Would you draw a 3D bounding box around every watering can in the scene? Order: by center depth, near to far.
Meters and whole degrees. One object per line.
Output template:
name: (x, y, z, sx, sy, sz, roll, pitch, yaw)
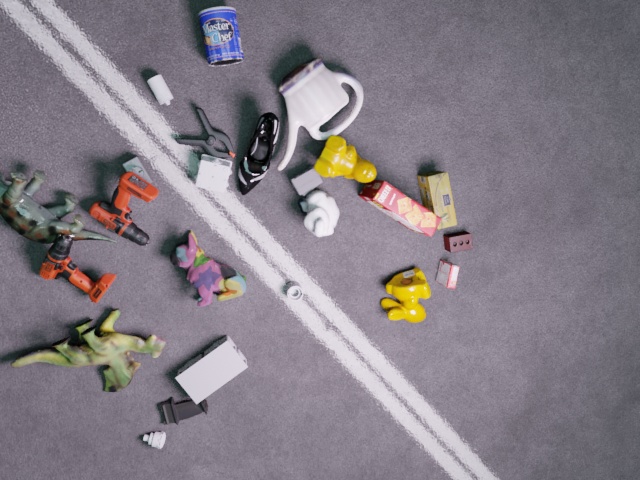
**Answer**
watering can: (-0.038, -0.378, 1.495, 0.348, 0.104, 0.223, -39, 101, -4)

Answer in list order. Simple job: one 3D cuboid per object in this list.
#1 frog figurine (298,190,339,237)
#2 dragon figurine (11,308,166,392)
frog figurine: (0.005, -0.076, 1.512, 0.123, 0.160, 0.136, -12, 101, -9)
dragon figurine: (-0.641, 0.351, 1.488, 0.410, 0.124, 0.239, -24, 110, 2)
